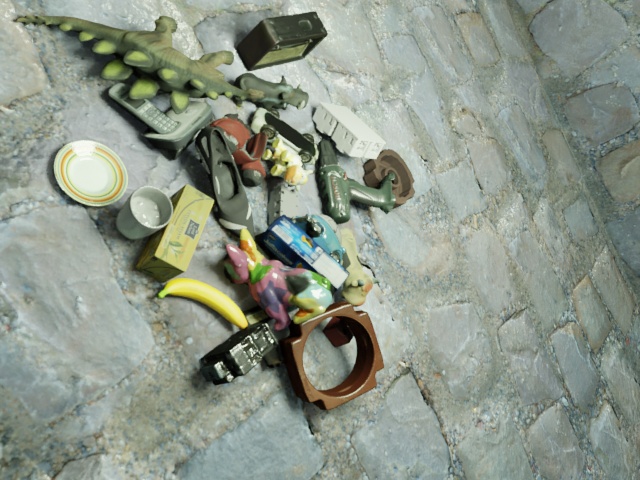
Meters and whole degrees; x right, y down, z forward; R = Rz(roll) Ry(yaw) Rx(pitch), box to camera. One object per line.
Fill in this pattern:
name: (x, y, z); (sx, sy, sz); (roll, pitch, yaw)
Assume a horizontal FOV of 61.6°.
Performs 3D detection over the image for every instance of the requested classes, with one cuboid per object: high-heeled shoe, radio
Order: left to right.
high-heeled shoe: (-0.185, -0.116, 1.126); (0.086, 0.145, 0.248); (-34, 92, -31)
radio: (-0.092, -0.514, 1.386); (0.229, 0.131, 0.073); (-34, 95, -44)

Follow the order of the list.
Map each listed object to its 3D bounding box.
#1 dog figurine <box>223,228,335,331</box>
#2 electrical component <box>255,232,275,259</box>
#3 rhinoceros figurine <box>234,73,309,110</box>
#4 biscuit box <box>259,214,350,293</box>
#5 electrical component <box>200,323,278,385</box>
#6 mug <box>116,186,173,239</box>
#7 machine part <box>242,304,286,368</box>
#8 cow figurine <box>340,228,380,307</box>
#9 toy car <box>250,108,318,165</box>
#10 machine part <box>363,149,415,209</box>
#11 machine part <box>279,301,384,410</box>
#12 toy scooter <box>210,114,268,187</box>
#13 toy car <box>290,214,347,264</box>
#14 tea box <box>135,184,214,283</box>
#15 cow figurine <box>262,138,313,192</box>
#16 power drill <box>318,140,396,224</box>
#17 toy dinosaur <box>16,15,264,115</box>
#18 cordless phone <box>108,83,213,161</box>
dog figurine: (-0.096, 0.070, 1.106); (0.219, 0.192, 0.108); (54, 34, -16)
electrical component: (-0.117, 0.020, 1.206); (0.102, 0.045, 0.078); (-30, 96, -44)
rhinoceros figurine: (-0.120, -0.361, 1.315); (0.190, 0.112, 0.073); (8, 66, -31)
biscuit box: (-0.035, 0.037, 1.175); (0.202, 0.063, 0.059); (42, 50, -1)
electrical component: (-0.163, 0.222, 1.035); (0.134, 0.115, 0.058); (-35, 96, -46)
mug: (-0.331, -0.052, 1.001); (0.080, 0.107, 0.109); (40, 47, -24)
machine part: (-0.119, 0.205, 1.135); (0.084, 0.039, 0.139); (-23, 85, -53)
cow figurine: (0.070, 0.066, 1.299); (0.085, 0.127, 0.195); (-2, 72, -39)
toy car: (-0.085, -0.256, 1.342); (0.201, 0.056, 0.073); (30, 48, -31)
machine part: (0.202, -0.177, 1.566); (0.179, 0.056, 0.179); (18, 60, -36)
machine part: (0.026, 0.249, 1.174); (0.201, 0.087, 0.201); (-19, 94, -25)
toy scooter: (-0.174, -0.221, 1.223); (0.183, 0.075, 0.135); (49, 50, -37)
toy car: (-0.003, -0.004, 1.242); (0.103, 0.109, 0.161); (-50, 125, -40)
tea box: (-0.279, -0.012, 1.038); (0.068, 0.098, 0.169); (32, 56, -28)
cow figurine: (-0.066, -0.165, 1.266); (0.098, 0.068, 0.167); (30, 18, -39)
power drill: (0.095, -0.152, 1.415); (0.207, 0.086, 0.232); (8, 68, -25)
toy dinosaur: (-0.339, -0.366, 1.083); (0.471, 0.105, 0.199); (20, 42, -8)
cordless phone: (-0.331, -0.271, 1.115); (0.184, 0.089, 0.146); (39, 51, -9)
